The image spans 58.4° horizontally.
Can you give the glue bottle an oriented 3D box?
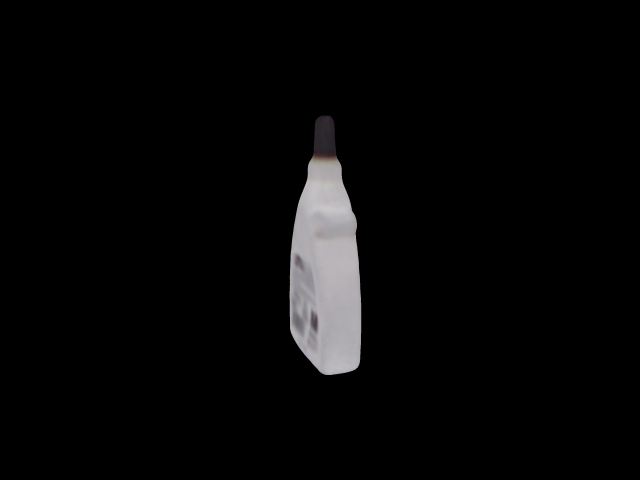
[{"bbox_3d":[0.004,0.001,0.400,0.037,0.173,0.078,-7,19,-20],"label":"glue bottle"}]
